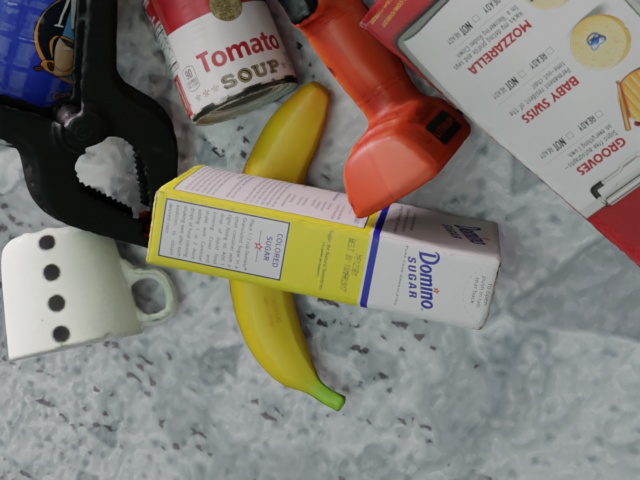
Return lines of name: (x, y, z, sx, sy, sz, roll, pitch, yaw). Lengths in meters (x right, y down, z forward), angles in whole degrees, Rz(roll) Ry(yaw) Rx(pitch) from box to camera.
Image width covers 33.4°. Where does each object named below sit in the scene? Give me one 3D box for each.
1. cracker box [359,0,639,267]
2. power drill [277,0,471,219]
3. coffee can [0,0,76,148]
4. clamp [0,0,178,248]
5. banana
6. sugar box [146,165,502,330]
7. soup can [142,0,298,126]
cracker box: (0.153, -0.099, 0.496, 0.213, 0.072, 0.164, 40, 119, -1)
power drill: (-0.002, -0.107, 0.540, 0.057, 0.184, 0.187, -29, 96, 27)
coffee can: (-0.184, -0.140, 0.652, 0.103, 0.102, 0.140, 30, 111, 17)
clamp: (-0.154, -0.068, 0.623, 0.164, 0.036, 0.210, -30, 126, -9)
banana: (-0.022, 0.005, 0.644, 0.069, 0.037, 0.198, -2, 100, 8)
sugar box: (0.006, 0.002, 0.571, 0.176, 0.093, 0.048, 14, 104, 6)
soup can: (-0.062, -0.125, 0.617, 0.069, 0.068, 0.102, -22, 90, 27)
